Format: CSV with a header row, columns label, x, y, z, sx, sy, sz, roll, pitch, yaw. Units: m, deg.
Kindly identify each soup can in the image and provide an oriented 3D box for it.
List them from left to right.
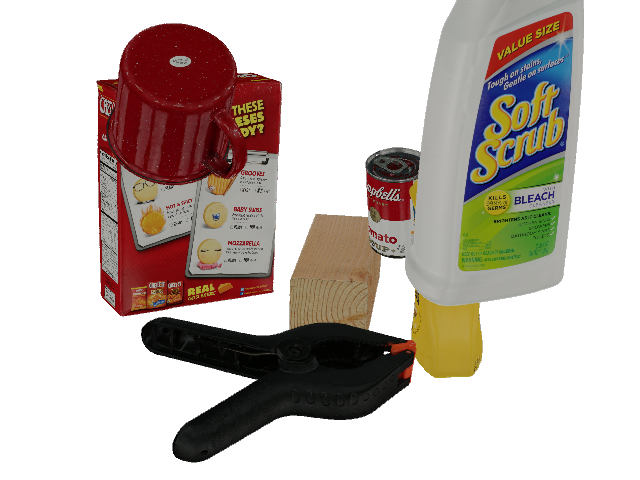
label,x,y,z,sx,sy,sz,roll,pitch,yaw
soup can,0.084,-0.040,1.156,0.068,0.102,0.068,-3,35,2

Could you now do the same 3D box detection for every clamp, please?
label,x,y,z,sx,sy,sz,roll,pitch,yaw
clamp,-0.021,0.087,0.643,0.171,0.039,0.120,-1,37,-9

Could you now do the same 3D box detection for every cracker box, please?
label,x,y,z,sx,sy,sz,roll,pitch,yaw
cracker box,-0.126,-0.047,1.016,0.163,0.214,0.072,-8,20,-30

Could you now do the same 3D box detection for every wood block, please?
label,x,y,z,sx,sy,sz,roll,pitch,yaw
wood block,0.022,0.047,1.310,0.091,0.090,0.206,4,23,6

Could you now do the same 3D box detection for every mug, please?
label,x,y,z,sx,sy,sz,roll,pitch,yaw
mug,-0.096,-0.092,0.761,0.093,0.117,0.082,-36,-18,-30

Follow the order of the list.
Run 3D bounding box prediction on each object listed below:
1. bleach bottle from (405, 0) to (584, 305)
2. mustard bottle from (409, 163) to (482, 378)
label,x,y,z,sx,sy,sz,roll,pitch,yaw
bleach bottle,0.104,-0.088,0.632,0.102,0.251,0.068,-8,28,-13
mustard bottle,0.101,0.007,0.852,0.058,0.192,0.096,-2,25,2
